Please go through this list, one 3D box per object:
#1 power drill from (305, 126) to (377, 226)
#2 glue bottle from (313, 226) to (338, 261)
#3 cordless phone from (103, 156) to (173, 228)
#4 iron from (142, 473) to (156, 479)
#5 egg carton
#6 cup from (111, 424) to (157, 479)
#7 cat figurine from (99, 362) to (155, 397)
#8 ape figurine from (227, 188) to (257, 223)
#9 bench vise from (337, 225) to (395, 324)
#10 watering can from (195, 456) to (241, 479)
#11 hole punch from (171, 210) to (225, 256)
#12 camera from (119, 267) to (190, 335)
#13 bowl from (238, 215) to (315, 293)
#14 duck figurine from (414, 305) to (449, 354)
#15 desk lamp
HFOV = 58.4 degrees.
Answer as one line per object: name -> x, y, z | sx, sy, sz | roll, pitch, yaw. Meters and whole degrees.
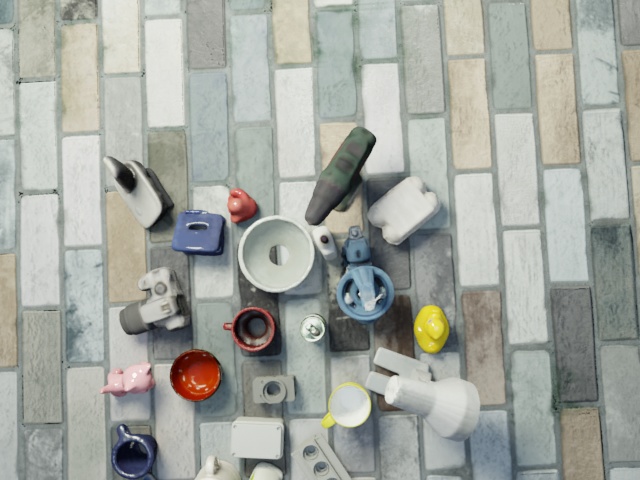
power drill -> 0.041, -0.121, 1.205 | 0.075, 0.208, 0.230 | 29, 88, 3
glue bottle -> 0.011, 0.004, 1.216 | 0.037, 0.173, 0.078 | -26, 86, 0
cordless phone -> -0.401, -0.106, 1.226 | 0.094, 0.185, 0.147 | -38, 86, -1
iron -> -0.370, 0.643, 1.202 | 0.118, 0.141, 0.258 | -8, 86, 1
egg carton -> 0.185, -0.067, 1.268 | 0.150, 0.069, 0.107 | -41, 86, -1
cup -> -0.397, 0.446, 1.238 | 0.091, 0.095, 0.118 | -27, 86, 0
cat figurine -> -0.411, 0.305, 1.235 | 0.128, 0.118, 0.067 | -18, 86, 0
ape figurine -> -0.180, -0.075, 1.266 | 0.076, 0.092, 0.078 | 20, 87, 3
bench vise -> 0.078, 0.079, 1.186 | 0.121, 0.220, 0.207 | -27, 86, 0
watering can -> -0.225, 0.542, 1.179 | 0.101, 0.194, 0.173 | -22, 86, 0
hole punch -> -0.268, -0.017, 1.265 | 0.108, 0.091, 0.101 | 2, 87, 2
camera -> -0.372, 0.144, 1.253 | 0.137, 0.101, 0.143 | -20, 86, 0
bowl -> -0.093, 0.031, 1.266 | 0.167, 0.075, 0.167 | 0, 87, 1
duck figurine -> 0.247, 0.196, 1.242 | 0.077, 0.086, 0.105 | 3, 87, 2
desk lamp -> 0.204, 0.315, 1.172 | 0.203, 0.213, 0.118 | 19, 87, 3
